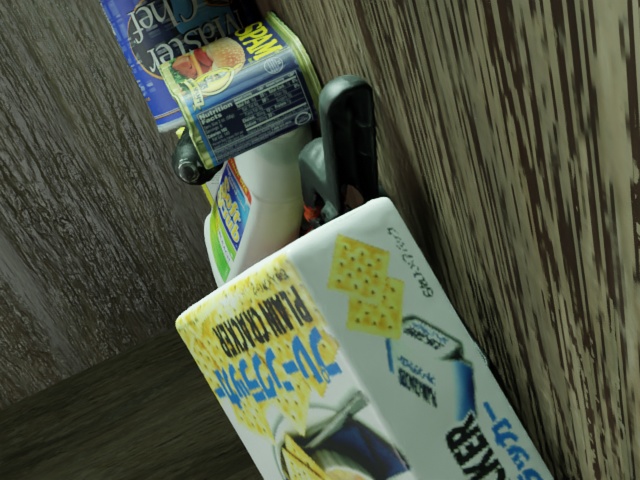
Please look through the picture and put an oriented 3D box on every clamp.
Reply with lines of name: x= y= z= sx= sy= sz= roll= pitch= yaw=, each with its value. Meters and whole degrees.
clamp: x=0.028 y=-0.002 z=0.588 sx=0.164 sy=0.036 sz=0.210 roll=65 pitch=172 yaw=-5

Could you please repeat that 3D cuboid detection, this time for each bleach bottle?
bleach bottle: x=-0.046 y=-0.041 z=0.839 sx=0.251 sy=0.068 sz=0.102 roll=108 pitch=150 yaw=-60

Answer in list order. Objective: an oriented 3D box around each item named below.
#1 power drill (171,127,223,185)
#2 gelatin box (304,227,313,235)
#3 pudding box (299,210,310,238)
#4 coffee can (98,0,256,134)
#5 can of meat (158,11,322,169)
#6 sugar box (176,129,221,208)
power drill: x=-0.113 y=-0.156 z=0.916 sx=0.184 sy=0.057 sz=0.187 roll=-71 pitch=-35 yaw=-60
gelatin box: x=-0.008 y=0.027 z=0.840 sx=0.030 sy=0.089 sz=0.073 roll=34 pitch=169 yaw=16
pudding box: x=-0.006 y=0.001 z=0.949 sx=0.113 sy=0.039 sz=0.090 roll=-125 pitch=18 yaw=-58
coffee can: x=-0.103 y=-0.164 z=0.799 sx=0.103 sy=0.102 sz=0.140 roll=-134 pitch=19 yaw=-77
can of meat: x=-0.050 y=-0.095 z=0.678 sx=0.102 sy=0.084 sz=0.057 roll=-122 pitch=8 yaw=-60
sugar box: x=-0.067 y=-0.051 z=1.088 sx=0.048 sy=0.093 sz=0.176 roll=-62 pitch=-40 yaw=-41
